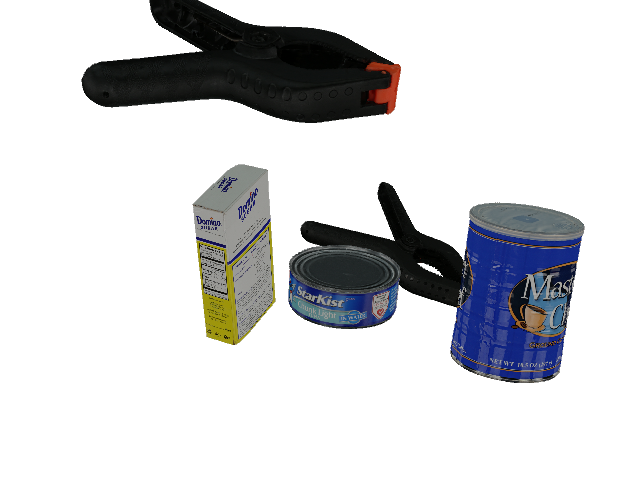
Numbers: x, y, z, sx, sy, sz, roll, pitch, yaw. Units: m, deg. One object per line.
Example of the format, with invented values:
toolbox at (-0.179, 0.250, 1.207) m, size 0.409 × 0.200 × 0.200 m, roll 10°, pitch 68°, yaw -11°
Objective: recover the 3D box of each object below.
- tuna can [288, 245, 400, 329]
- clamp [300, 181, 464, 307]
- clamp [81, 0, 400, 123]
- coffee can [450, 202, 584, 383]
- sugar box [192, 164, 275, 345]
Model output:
tuna can at (0.018, 0.035, 0.820) m, size 0.086 × 0.034 × 0.086 m, roll 3°, pitch 22°, yaw -2°
clamp at (0.090, 0.014, 1.245) m, size 0.164 × 0.036 × 0.210 m, roll -22°, pitch 52°, yaw -39°
clamp at (-0.045, -0.095, 0.600) m, size 0.172 × 0.039 × 0.120 m, roll 15°, pitch 45°, yaw 16°
coffee can at (0.179, 0.046, 0.977) m, size 0.103 × 0.140 × 0.103 m, roll 5°, pitch 16°, yaw -2°
sugar box at (-0.090, 0.016, 1.140) m, size 0.048 × 0.176 × 0.093 m, roll 13°, pitch 37°, yaw 23°
